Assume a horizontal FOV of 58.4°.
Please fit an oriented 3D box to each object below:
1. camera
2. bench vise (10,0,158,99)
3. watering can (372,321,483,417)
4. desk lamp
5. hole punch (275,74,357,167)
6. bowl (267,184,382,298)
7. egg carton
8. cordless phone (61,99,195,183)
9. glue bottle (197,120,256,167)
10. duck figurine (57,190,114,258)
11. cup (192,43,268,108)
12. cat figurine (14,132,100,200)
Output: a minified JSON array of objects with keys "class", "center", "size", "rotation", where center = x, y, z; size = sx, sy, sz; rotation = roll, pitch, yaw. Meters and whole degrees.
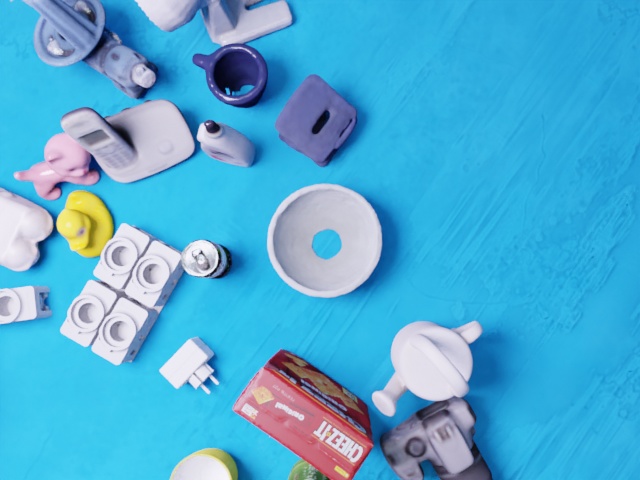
[{"class":"camera","center":[0.176,0.313,0.814],"size":[0.143,0.101,0.137],"rotation":[-30,85,-1]},{"class":"bench vise","center":[-0.332,-0.302,0.820],"size":[0.207,0.220,0.121],"rotation":[14,86,3]},{"class":"watering can","center":[0.150,0.173,0.779],"size":[0.101,0.194,0.173],"rotation":[30,87,4]},{"class":"desk lamp","center":[-0.157,-0.369,0.824],"size":[0.203,0.213,0.118],"rotation":[-21,85,0]},{"class":"hole punch","center":[-0.002,-0.180,0.865],"size":[0.101,0.091,0.109],"rotation":[35,87,4]},{"class":"bowl","center":[0.008,0.003,0.857],"size":[0.167,0.075,0.167],"rotation":[0,85,2]},{"class":"egg carton","center":[-0.489,-0.022,0.877],"size":[0.150,0.069,0.107],"rotation":[23,86,3]},{"class":"cordless phone","center":[-0.272,-0.156,0.824],"size":[0.147,0.185,0.094],"rotation":[-25,85,0]},{"class":"glue bottle","center":[-0.142,-0.145,0.825],"size":[0.078,0.173,0.037],"rotation":[12,86,3]},{"class":"duck figurine","center":[-0.364,-0.027,0.865],"size":[0.077,0.086,0.104],"rotation":[-12,85,1]},{"class":"cup","center":[-0.132,-0.243,0.872],"size":[0.117,0.095,0.092],"rotation":[21,86,4]},{"class":"cat figurine","center":[-0.392,-0.116,0.858],"size":[0.128,0.118,0.067],"rotation":[-24,85,0]}]
